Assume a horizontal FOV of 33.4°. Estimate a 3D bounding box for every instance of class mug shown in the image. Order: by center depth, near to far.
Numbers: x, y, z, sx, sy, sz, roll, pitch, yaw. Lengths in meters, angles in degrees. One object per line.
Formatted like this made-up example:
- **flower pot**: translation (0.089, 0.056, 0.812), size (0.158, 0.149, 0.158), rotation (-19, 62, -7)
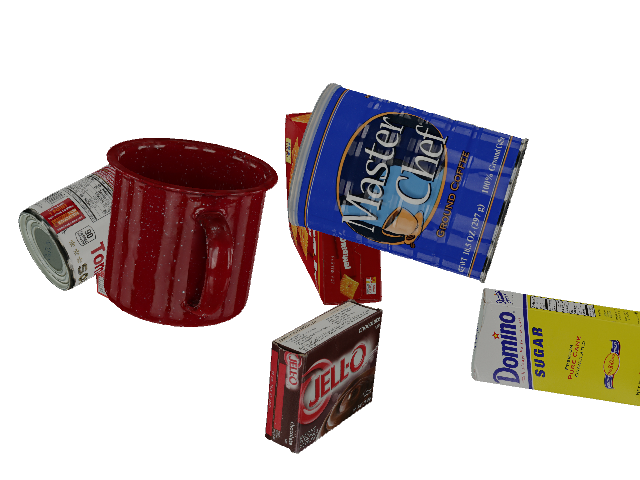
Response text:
- **mug**: translation (-0.071, 0.000, 0.580), size (0.093, 0.081, 0.117), rotation (1, 22, -26)

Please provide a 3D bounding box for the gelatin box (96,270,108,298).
- **gelatin box**: translation (-0.161, 0.041, 1.033), size (0.089, 0.030, 0.073), rotation (22, 30, 30)

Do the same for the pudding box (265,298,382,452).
- **pudding box**: translation (0.003, 0.108, 0.871), size (0.039, 0.090, 0.113), rotation (20, 27, 29)

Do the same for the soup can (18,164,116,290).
- **soup can**: translation (-0.162, -0.016, 0.791), size (0.102, 0.068, 0.069), rotation (-33, 18, -30)

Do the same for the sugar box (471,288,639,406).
- **sugar box**: translation (0.248, 0.109, 1.093), size (0.176, 0.093, 0.048), rotation (7, 21, 5)

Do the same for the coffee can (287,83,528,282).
- **coffee can**: translation (0.060, -0.040, 0.733), size (0.140, 0.103, 0.102), rotation (17, 3, 8)

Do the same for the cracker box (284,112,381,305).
- **cracker box**: translation (0.010, -0.042, 1.172), size (0.072, 0.164, 0.214), rotation (-5, 18, -8)
